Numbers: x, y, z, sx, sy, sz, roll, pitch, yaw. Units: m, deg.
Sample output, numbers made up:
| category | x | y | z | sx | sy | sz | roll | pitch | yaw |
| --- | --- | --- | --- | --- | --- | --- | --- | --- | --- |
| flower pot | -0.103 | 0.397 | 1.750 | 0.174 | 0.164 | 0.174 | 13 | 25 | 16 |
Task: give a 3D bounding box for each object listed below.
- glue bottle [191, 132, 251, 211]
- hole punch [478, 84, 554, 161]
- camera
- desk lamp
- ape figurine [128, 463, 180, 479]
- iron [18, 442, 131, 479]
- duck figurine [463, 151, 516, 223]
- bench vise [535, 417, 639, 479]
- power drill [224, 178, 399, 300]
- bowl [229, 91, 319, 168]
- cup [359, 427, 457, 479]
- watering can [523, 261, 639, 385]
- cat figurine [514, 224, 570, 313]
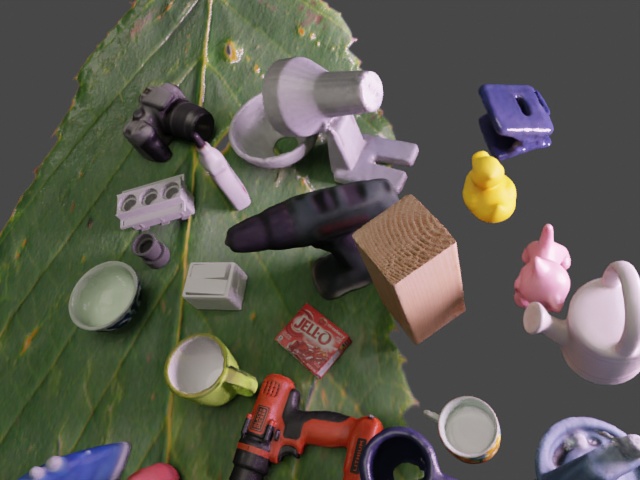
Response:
| category | x | y | z | sx | sy | sz | roll | pitch | yaw |
| --- | --- | --- | --- | --- | --- | --- | --- | --- | --- |
| glue bottle | -0.169 | -0.120 | 0.946 | 0.037 | 0.173 | 0.078 | -34 | 58 | -3 |
| hole punch | 0.303 | -0.195 | 0.889 | 0.101 | 0.091 | 0.108 | -17 | 58 | 8 |
| camera | -0.281 | -0.224 | 1.081 | 0.136 | 0.101 | 0.143 | 23 | 71 | 27 |
| desk lamp | 0.034 | -0.187 | 0.895 | 0.202 | 0.214 | 0.118 | 14 | 67 | 24 |
| ape figurine | -0.231 | 0.333 | 0.761 | 0.077 | 0.092 | 0.076 | 36 | 77 | 30 |
| iron | -0.391 | 0.358 | 0.768 | 0.258 | 0.142 | 0.118 | -45 | 59 | -10 |
| duck figurine | 0.249 | -0.084 | 0.847 | 0.077 | 0.086 | 0.104 | -16 | 59 | 9 |
| bench vise | 0.255 | 0.262 | 0.574 | 0.207 | 0.220 | 0.121 | -46 | 59 | -10 |
| power drill | 0.007 | 0.003 | 0.801 | 0.229 | 0.209 | 0.075 | -24 | 58 | 4 |
| bowl | -0.070 | -0.186 | 1.010 | 0.167 | 0.075 | 0.167 | -7 | 60 | 13 |
| cup | 0.113 | 0.281 | 0.682 | 0.117 | 0.095 | 0.092 | 10 | 65 | 22 |
| watering can | 0.330 | 0.096 | 0.658 | 0.173 | 0.194 | 0.100 | -22 | 58 | 5 |
| cat figurine | 0.291 | 0.041 | 0.746 | 0.067 | 0.118 | 0.128 | 7 | 64 | 21 |
